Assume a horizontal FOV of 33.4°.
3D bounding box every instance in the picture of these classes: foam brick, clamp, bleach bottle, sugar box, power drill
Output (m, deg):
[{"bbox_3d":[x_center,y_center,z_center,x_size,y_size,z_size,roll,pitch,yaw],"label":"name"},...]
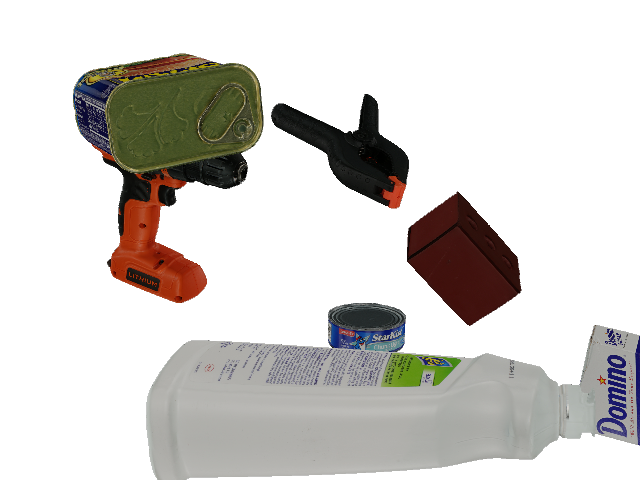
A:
[{"bbox_3d":[0.109,0.015,0.813,0.051,0.078,0.053,-36,20,23],"label":"foam brick"},{"bbox_3d":[0.025,-0.093,1.055,0.120,0.039,0.171,-9,40,-17],"label":"clamp"},{"bbox_3d":[0.033,0.101,0.628,0.251,0.068,0.102,0,18,11],"label":"bleach bottle"},{"bbox_3d":[0.319,0.142,0.942,0.176,0.093,0.048,11,23,15],"label":"sugar box"},{"bbox_3d":[-0.155,-0.033,1.091,0.185,0.188,0.057,20,32,27],"label":"power drill"}]

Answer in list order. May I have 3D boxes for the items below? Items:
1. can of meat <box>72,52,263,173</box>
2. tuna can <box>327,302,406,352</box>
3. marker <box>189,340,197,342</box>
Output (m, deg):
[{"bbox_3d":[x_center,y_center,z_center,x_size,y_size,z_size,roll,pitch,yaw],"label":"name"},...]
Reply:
[{"bbox_3d":[-0.101,-0.086,0.686,0.101,0.057,0.084,-15,21,-25],"label":"can of meat"},{"bbox_3d":[0.050,0.097,1.167,0.086,0.034,0.086,1,15,0],"label":"tuna can"},{"bbox_3d":[-0.106,0.134,0.874,0.020,0.121,0.020,5,28,-3],"label":"marker"}]
